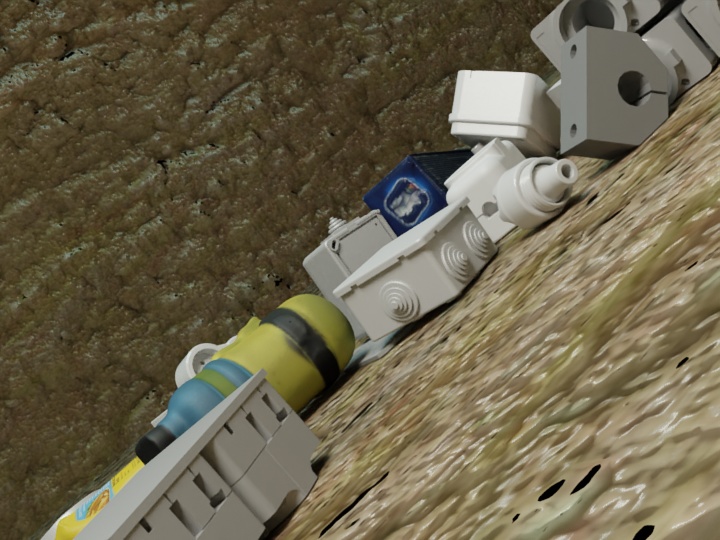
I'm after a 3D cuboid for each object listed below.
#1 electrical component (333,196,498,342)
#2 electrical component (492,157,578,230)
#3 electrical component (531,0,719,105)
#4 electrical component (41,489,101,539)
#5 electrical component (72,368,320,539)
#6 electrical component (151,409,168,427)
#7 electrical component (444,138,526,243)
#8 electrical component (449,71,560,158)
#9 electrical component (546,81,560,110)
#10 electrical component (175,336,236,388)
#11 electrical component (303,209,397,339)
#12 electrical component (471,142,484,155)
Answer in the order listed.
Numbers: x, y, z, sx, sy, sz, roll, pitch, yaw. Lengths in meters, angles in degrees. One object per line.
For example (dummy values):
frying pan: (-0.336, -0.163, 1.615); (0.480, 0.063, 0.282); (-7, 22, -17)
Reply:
electrical component: (0.042, 0.000, 0.769); (0.100, 0.048, 0.100); (-32, 6, 36)
electrical component: (0.120, -0.054, 0.711); (0.043, 0.043, 0.062); (-43, 5, -29)
electrical component: (0.223, -0.189, 0.755); (0.186, 0.105, 0.060); (-39, 4, 40)
electrical component: (-0.251, 0.252, 0.988); (0.099, 0.064, 0.099); (-46, -10, -10)
electrical component: (-0.093, 0.132, 0.522); (0.105, 0.060, 0.186); (-40, 3, 21)
electrical component: (-0.144, 0.139, 1.040); (0.079, 0.063, 0.121); (-44, 4, -42)
electrical component: (0.108, -0.065, 0.862); (0.054, 0.059, 0.095); (-40, 3, 24)
electrical component: (0.136, -0.139, 0.985); (0.113, 0.078, 0.057); (15, -96, -64)
electrical component: (0.211, -0.156, 0.898); (0.078, 0.057, 0.113); (-41, 3, 0)
electrical component: (-0.135, 0.107, 1.160); (0.138, 0.052, 0.073); (-13, -19, -33)
electrical component: (0.000, 0.000, 0.883); (0.062, 0.096, 0.061); (-34, -1, -31)
electrical component: (0.123, -0.087, 0.960); (0.035, 0.061, 0.035); (-41, 3, 2)
